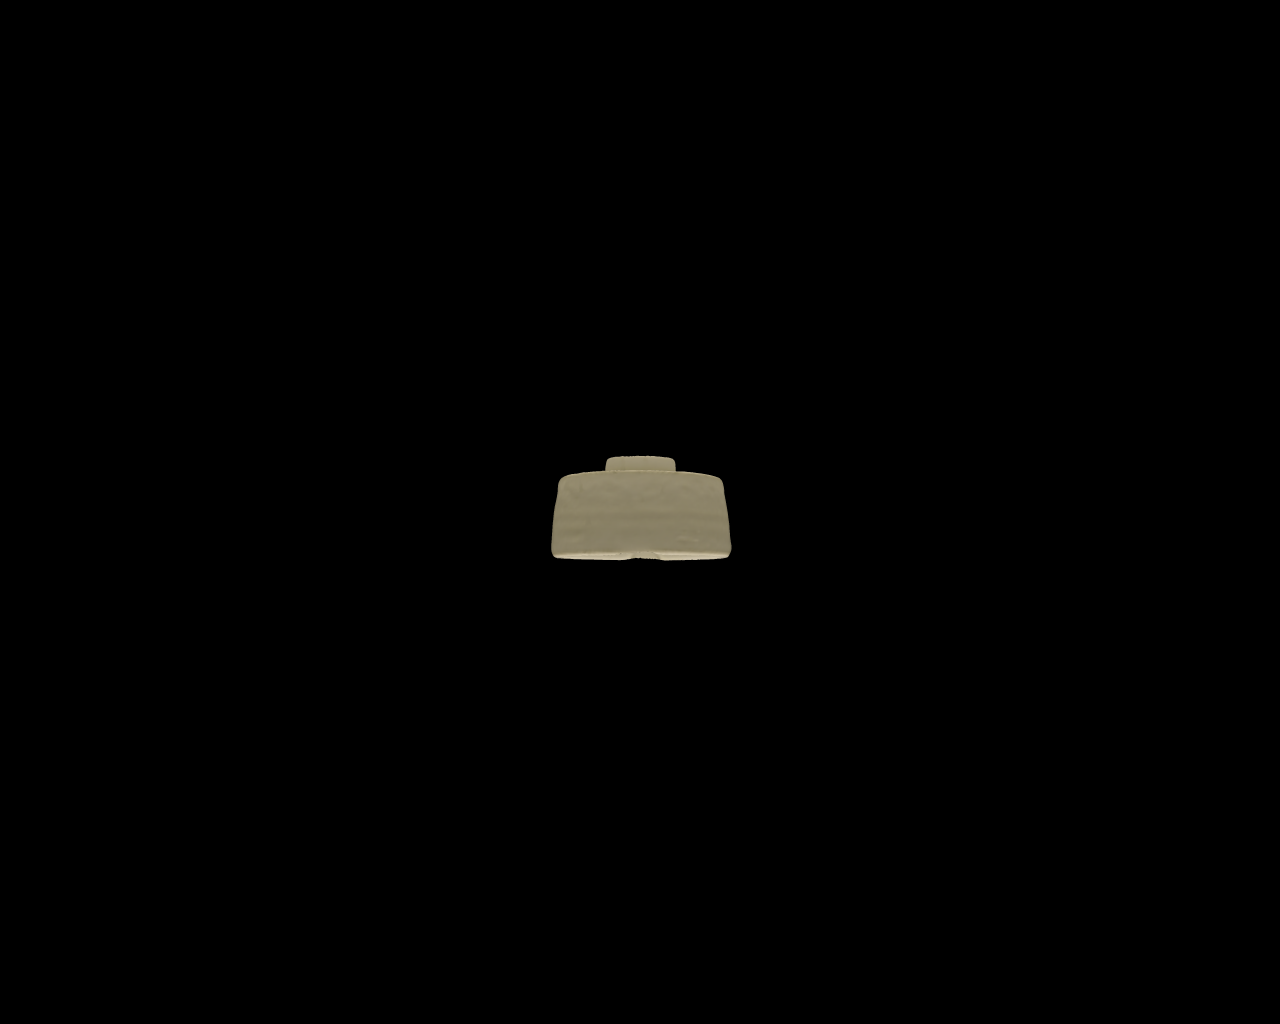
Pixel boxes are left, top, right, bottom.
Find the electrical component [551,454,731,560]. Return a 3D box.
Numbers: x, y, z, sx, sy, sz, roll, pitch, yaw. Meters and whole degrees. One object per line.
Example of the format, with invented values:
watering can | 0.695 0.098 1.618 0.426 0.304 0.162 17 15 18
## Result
electrical component | 0.001 -0.003 0.650 0.108 0.060 0.108 0 -4 0
